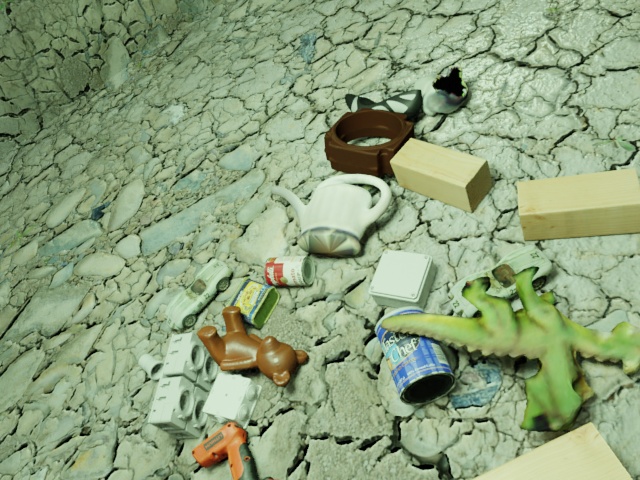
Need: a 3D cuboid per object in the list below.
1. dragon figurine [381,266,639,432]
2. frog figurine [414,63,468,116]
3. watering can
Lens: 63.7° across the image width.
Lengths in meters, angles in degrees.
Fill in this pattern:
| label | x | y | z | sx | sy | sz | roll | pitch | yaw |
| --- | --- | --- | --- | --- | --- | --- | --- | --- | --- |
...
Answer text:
| label | x | y | z | sx | sy | sz | roll | pitch | yaw |
| --- | --- | --- | --- | --- | --- | --- | --- | --- | --- |
| dragon figurine | 0.325 | 0.184 | 0.833 | 0.410 | 0.119 | 0.248 | -15 | 52 | 0 |
| frog figurine | 0.314 | -0.391 | 1.382 | 0.139 | 0.122 | 0.158 | -60 | 15 | -15 |
| watering can | 0.004 | -0.062 | 1.241 | 0.347 | 0.102 | 0.229 | -2 | 53 | 29 |
